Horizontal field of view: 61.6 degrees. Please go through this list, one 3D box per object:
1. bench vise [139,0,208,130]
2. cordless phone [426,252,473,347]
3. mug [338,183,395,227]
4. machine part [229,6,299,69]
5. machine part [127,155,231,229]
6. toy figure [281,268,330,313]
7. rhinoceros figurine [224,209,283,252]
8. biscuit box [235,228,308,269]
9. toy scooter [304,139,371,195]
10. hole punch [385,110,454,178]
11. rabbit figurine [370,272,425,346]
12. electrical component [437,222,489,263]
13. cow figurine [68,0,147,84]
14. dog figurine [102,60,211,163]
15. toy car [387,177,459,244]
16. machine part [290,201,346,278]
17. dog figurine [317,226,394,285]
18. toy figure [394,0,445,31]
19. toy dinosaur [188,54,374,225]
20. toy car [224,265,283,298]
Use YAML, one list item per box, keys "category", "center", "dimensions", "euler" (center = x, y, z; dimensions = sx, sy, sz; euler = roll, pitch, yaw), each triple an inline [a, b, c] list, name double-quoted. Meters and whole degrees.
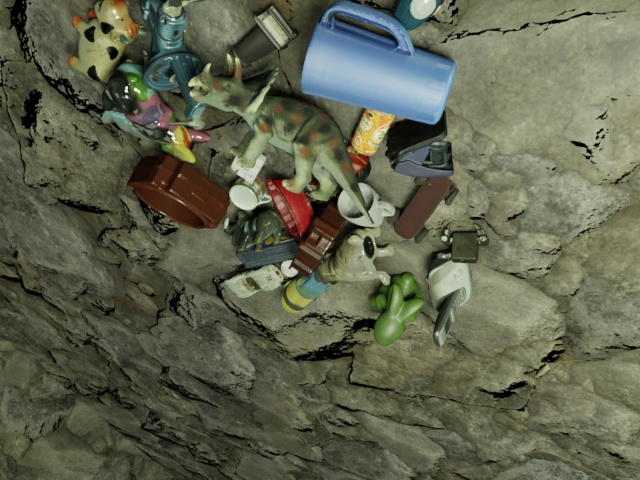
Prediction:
- category: "bench vise"
  center: [-0.265, -0.329, 1.010]
  dimensions: [0.223, 0.129, 0.240]
  euler: [-32, 79, 51]
- category: "cordless phone"
  center: [0.268, 0.126, 1.169]
  dimensions: [0.089, 0.184, 0.146]
  euler: [5, 133, 28]
- category: "mug"
  center: [0.106, -0.067, 1.129]
  dimensions: [0.110, 0.081, 0.107]
  euler: [0, 166, 25]
- category: "machine part"
  center: [-0.109, -0.366, 0.990]
  dimensions: [0.139, 0.039, 0.084]
  euler: [-26, 124, 39]
- category: "machine part"
  center: [-0.330, -0.107, 1.255]
  dimensions: [0.202, 0.087, 0.200]
  euler: [6, 155, 47]
- category: "toy figure"
  center: [-0.039, 0.125, 1.391]
  dimensions: [0.082, 0.089, 0.180]
  euler: [43, 138, -9]
- category: "rhinoceros figurine"
  center: [-0.167, -0.026, 1.284]
  dimensions: [0.190, 0.073, 0.112]
  euler: [-10, 83, 49]
- category: "biscuit box"
  center: [-0.118, 0.018, 1.349]
  dimensions: [0.203, 0.059, 0.062]
  euler: [-12, 126, 34]
- category: "toy scooter"
  center: [0.009, -0.164, 1.101]
  dimensions: [0.184, 0.075, 0.135]
  euler: [-13, 122, 41]
- category: "hole punch"
  center: [0.184, -0.165, 0.974]
  dimensions: [0.116, 0.142, 0.092]
  euler: [-15, 128, 22]
- category: "rabbit figurine"
  center: [0.185, 0.169, 1.262]
  dimensions: [0.121, 0.170, 0.159]
  euler: [28, 138, -1]
- category: "electrical component"
  center: [0.300, 0.007, 1.127]
  dimensions: [0.102, 0.078, 0.045]
  euler: [7, 158, 28]
- category: "cow figurine"
  center: [-0.429, -0.400, 1.082]
  dimensions: [0.127, 0.085, 0.195]
  euler: [37, 135, -2]
- category: "dog figurine"
  center: [-0.343, -0.260, 1.155]
  dimensions: [0.219, 0.108, 0.191]
  euler: [30, 150, -9]
- category: "toy car"
  center: [0.211, -0.071, 1.103]
  dimensions: [0.089, 0.053, 0.202]
  euler: [37, 141, 9]
- category: "machine part"
  center: [-0.002, -0.004, 1.193]
  dimensions: [0.056, 0.179, 0.179]
  euler: [32, 137, 0]
- category: "dog figurine"
  center: [0.051, 0.040, 1.230]
  dimensions: [0.191, 0.121, 0.172]
  euler: [-7, 137, 33]
- category: "toy figure"
  center: [0.175, -0.388, 0.813]
  dimensions: [0.154, 0.064, 0.058]
  euler: [-42, 61, 46]
- category: "toy dinosaur"
  center: [-0.044, -0.196, 1.005]
  dimensions: [0.405, 0.131, 0.192]
  euler: [25, 105, -3]
- category: "toy car"
  center: [-0.184, 0.112, 1.475]
  dimensions: [0.202, 0.056, 0.073]
  euler: [-20, 120, 38]
